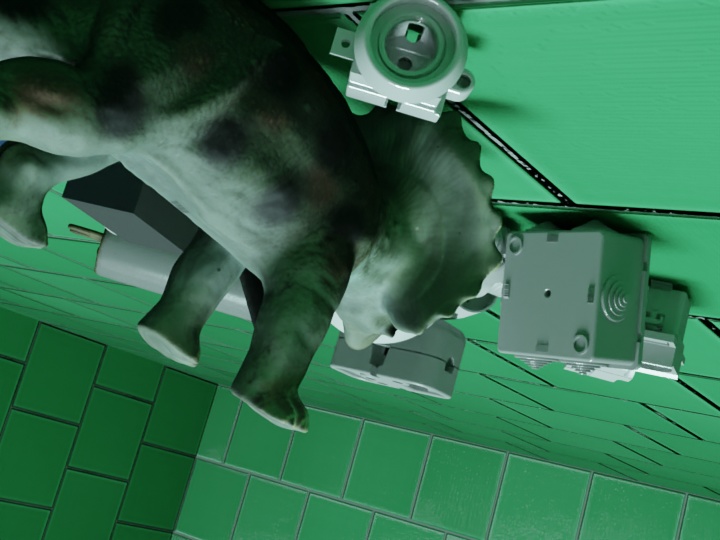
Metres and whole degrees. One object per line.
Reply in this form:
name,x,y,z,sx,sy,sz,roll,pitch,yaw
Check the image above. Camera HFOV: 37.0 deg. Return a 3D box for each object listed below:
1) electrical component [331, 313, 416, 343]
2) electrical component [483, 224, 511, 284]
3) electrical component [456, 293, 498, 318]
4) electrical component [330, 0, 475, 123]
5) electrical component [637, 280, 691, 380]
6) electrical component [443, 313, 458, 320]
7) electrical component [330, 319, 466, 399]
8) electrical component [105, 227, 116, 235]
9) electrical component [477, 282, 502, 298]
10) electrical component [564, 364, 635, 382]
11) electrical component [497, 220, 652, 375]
electrical component,0.020,-0.008,0.737,0.108,0.108,0.060,17,163,-7
electrical component,0.089,-0.017,0.757,0.040,0.040,0.078,13,168,15
electrical component,0.087,0.020,0.930,0.043,0.043,0.081,18,169,-9
electrical component,0.021,-0.093,0.469,0.066,0.048,0.055,16,176,-2
electrical component,0.187,0.038,0.827,0.121,0.063,0.079,11,168,25
electrical component,0.000,0.000,0.911,0.105,0.060,0.186,20,168,-21
electrical component,0.031,0.060,0.844,0.095,0.059,0.054,9,167,33
electrical component,-0.189,-0.057,0.916,0.055,0.055,0.047,25,162,-40
electrical component,0.087,-0.002,0.822,0.081,0.043,0.043,21,168,-25
electrical component,0.219,0.067,0.959,0.056,0.050,0.089,15,169,8
electrical component,0.139,0.018,0.710,0.048,0.099,0.100,8,176,-38
